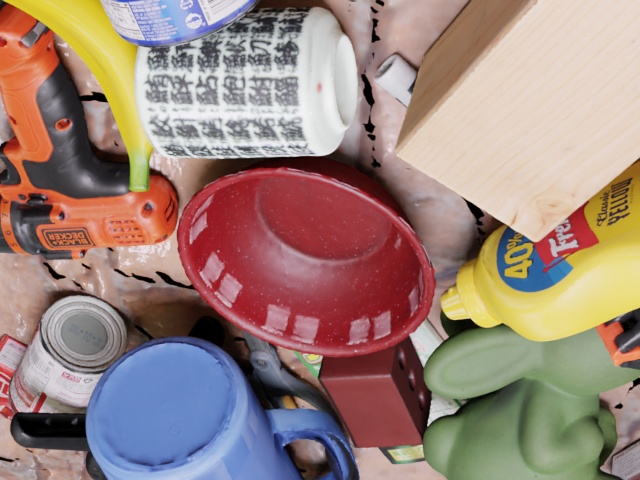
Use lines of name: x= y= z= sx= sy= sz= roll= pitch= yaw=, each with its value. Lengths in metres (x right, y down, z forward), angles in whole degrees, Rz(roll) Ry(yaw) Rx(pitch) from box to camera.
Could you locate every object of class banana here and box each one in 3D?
banana: x=-0.127 y=-0.108 z=0.575 sx=0.037 sy=0.069 sz=0.197 roll=-7 pitch=145 yaw=22

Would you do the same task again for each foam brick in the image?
foam brick: x=0.039 y=0.097 z=0.726 sx=0.051 sy=0.053 sz=0.078 roll=-8 pitch=131 yaw=23

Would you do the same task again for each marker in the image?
marker: x=0.080 y=-0.059 z=0.600 sx=0.121 sy=0.020 sz=0.020 roll=38 pitch=133 yaw=-19

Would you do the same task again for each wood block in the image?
wood block: x=0.133 y=-0.104 z=0.486 sx=0.090 sy=0.090 sz=0.206 roll=30 pitch=136 yaw=-12

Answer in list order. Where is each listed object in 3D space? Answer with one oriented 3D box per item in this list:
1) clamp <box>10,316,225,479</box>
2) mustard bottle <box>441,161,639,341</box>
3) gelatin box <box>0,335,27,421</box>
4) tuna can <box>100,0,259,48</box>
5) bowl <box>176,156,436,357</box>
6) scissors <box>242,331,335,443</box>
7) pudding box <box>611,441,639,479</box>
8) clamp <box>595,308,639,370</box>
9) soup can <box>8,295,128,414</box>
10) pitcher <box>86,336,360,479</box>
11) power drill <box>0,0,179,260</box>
clamp: x=-0.151 y=0.149 z=0.825 sx=0.036 sy=0.164 sz=0.210 roll=55 pitch=155 yaw=28
mustard bottle: x=0.147 y=0.007 z=0.587 sx=0.192 sy=0.096 sz=0.058 roll=-26 pitch=120 yaw=37
gelatin box: x=-0.240 y=0.126 z=0.888 sx=0.089 sy=0.030 sz=0.073 roll=31 pitch=135 yaw=-12
tuna can: x=-0.069 y=-0.133 z=0.528 sx=0.086 sy=0.086 sz=0.033 roll=-2 pitch=135 yaw=21
bowl: x=-0.004 y=0.001 z=0.662 sx=0.162 sy=0.055 sz=0.162 roll=10 pitch=136 yaw=9
scissors: x=-0.055 y=0.092 z=0.790 sx=0.096 sy=0.016 sz=0.201 roll=-8 pitch=135 yaw=30
pudding box: x=0.272 y=0.164 z=0.744 sx=0.090 sy=0.039 sz=0.114 roll=28 pitch=136 yaw=-10
clamp: x=0.244 y=0.043 z=0.602 sx=0.171 sy=0.039 sz=0.120 roll=-19 pitch=126 yaw=6
soup can: x=-0.193 y=0.096 z=0.814 sx=0.068 sy=0.068 sz=0.102 roll=28 pitch=136 yaw=-9
pitcher: x=-0.071 y=0.167 z=0.769 sx=0.145 sy=0.149 sz=0.243 roll=19 pitch=151 yaw=22
power drill: x=-0.198 y=-0.064 z=0.665 sx=0.185 sy=0.057 sz=0.187 roll=-3 pitch=135 yaw=17
